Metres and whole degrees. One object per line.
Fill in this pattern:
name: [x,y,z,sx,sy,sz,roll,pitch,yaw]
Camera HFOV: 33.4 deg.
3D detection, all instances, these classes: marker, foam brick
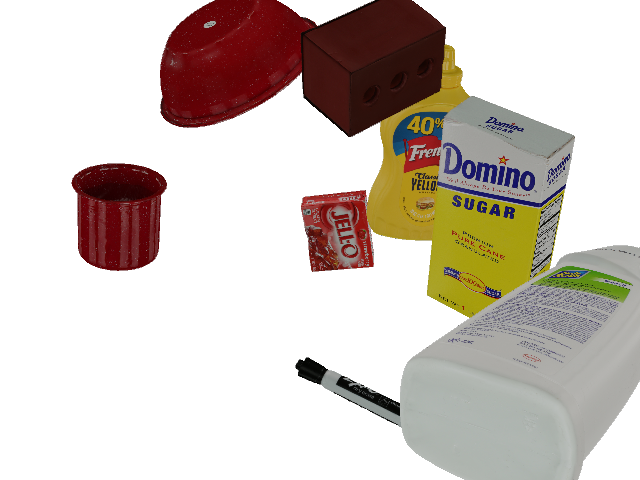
marker: [0.032,0.135,0.941,0.121,0.020,0.020,25,7,16]
foam brick: [0.033,-0.111,0.667,0.078,0.053,0.051,-30,53,-24]

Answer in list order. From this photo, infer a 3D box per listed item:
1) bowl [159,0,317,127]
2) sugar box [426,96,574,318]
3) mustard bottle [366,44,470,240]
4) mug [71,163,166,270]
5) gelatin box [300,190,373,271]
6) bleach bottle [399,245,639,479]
bowl: [-0.084,-0.171,0.947,0.162,0.055,0.162,-20,35,15]
sugar box: [0.135,-0.014,0.827,0.093,0.176,0.048,27,47,32]
mustard bottle: [0.104,-0.095,1.030,0.096,0.192,0.058,3,28,-9]
mug: [-0.203,-0.028,1.085,0.093,0.081,0.117,5,28,-3]
gelatin box: [0.020,-0.010,1.214,0.073,0.089,0.030,-5,29,7]
bleach bottle: [0.151,0.056,0.617,0.103,0.068,0.250,15,27,34]
